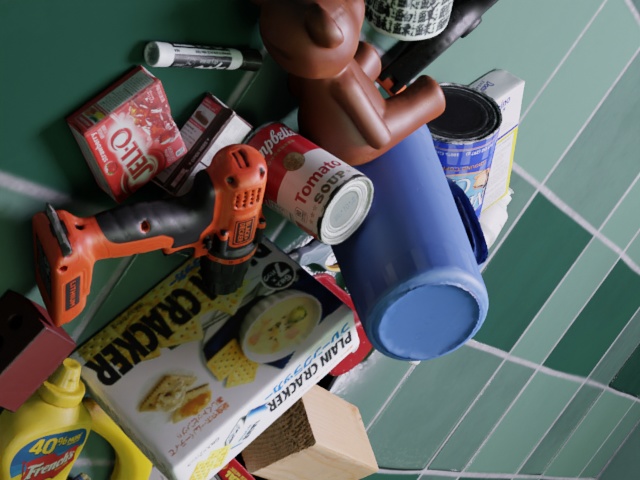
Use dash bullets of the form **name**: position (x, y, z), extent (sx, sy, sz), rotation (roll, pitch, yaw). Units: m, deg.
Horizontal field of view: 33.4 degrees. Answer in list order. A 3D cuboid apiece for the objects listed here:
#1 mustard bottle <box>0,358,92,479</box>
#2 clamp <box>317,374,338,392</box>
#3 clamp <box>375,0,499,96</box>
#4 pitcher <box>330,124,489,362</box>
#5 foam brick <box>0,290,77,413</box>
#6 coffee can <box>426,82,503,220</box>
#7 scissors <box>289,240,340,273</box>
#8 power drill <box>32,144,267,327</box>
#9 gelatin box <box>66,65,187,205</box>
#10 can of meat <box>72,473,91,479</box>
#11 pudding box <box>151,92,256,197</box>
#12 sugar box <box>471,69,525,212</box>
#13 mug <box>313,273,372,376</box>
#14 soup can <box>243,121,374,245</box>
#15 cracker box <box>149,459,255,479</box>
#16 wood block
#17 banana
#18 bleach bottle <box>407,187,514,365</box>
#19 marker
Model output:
- **mustard bottle**: position (-0.254, 0.187, 0.950), extent (0.096, 0.058, 0.192), rotation (-1, 123, -52)
- **clamp**: position (0.031, 0.124, 1.290), extent (0.171, 0.039, 0.120), rotation (-41, 158, -12)
- **clamp**: position (0.138, -0.220, 1.027), extent (0.210, 0.036, 0.164), rotation (-43, -174, 12)
- **pitcher**: position (0.078, -0.007, 0.975), extent (0.149, 0.243, 0.145), rotation (-20, 132, 3)
- **foam brick**: position (-0.247, 0.090, 0.859), extent (0.078, 0.053, 0.051), rotation (-48, 150, -6)
- **coffee can**: position (0.132, -0.082, 1.138), extent (0.102, 0.103, 0.140), rotation (-31, 144, -31)
- **scissors**: position (-0.007, 0.001, 1.126), extent (0.201, 0.016, 0.096), rotation (0, 121, -54)
- **power drill**: position (-0.135, 0.008, 0.871), extent (0.187, 0.057, 0.185), rotation (-19, 149, -23)
- **gelatin box**: position (-0.148, -0.080, 0.831), extent (0.073, 0.030, 0.089), rotation (-40, 148, -18)
- **can of meat**: position (-0.253, 0.291, 1.063), extent (0.083, 0.057, 0.102), rotation (-32, 145, -27)
- **pudding box**: position (-0.086, -0.064, 0.927), extent (0.090, 0.039, 0.113), rotation (-53, 152, 0)
- **sugar box**: position (0.184, -0.106, 1.242), extent (0.093, 0.048, 0.176), rotation (-34, 142, -28)
- **mug**: position (0.002, 0.105, 1.184), extent (0.117, 0.082, 0.093), rotation (-42, 149, -16)
- **soup can**: position (-0.014, -0.048, 0.900), extent (0.068, 0.102, 0.068), rotation (-36, 146, -30)
- **cracker box**: position (-0.152, 0.329, 1.138), extent (0.213, 0.164, 0.072), rotation (-39, 146, -21)
- **wood block**: position (-0.016, 0.235, 1.268), extent (0.090, 0.091, 0.206), rotation (-27, 153, 12)
- **banana**: position (-0.201, 0.210, 1.068), extent (0.069, 0.037, 0.198), rotation (-32, 145, -29)
- **bleach bottle**: position (0.163, 0.038, 1.347), extent (0.251, 0.068, 0.102), rotation (-56, 173, -2)
- **marker**: position (-0.089, -0.146, 0.852), extent (0.120, 0.020, 0.020), rotation (-8, 129, -50)
